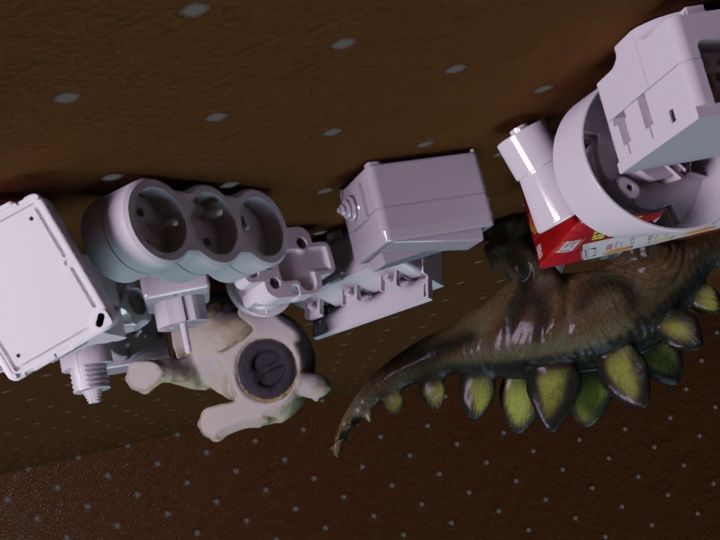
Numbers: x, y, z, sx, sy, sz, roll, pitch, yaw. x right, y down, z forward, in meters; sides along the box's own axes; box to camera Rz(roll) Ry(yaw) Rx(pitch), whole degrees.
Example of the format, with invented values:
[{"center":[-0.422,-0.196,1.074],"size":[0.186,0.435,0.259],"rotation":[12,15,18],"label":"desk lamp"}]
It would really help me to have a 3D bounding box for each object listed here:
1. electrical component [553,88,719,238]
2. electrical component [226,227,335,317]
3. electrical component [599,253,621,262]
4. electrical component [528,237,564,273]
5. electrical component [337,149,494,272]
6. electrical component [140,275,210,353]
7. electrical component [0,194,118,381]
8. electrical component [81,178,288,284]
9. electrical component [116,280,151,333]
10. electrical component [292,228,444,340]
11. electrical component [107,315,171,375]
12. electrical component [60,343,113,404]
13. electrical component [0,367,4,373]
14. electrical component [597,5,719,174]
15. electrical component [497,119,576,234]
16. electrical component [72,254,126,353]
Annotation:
[{"center":[0.166,-0.066,0.629],"size":[0.099,0.099,0.064],"rotation":[-9,175,-23],"label":"electrical component"},{"center":[-0.067,0.003,0.817],"size":[0.078,0.058,0.057],"rotation":[-7,165,-34],"label":"electrical component"},{"center":[0.263,-0.021,1.062],"size":[0.047,0.076,0.065],"rotation":[-14,170,3],"label":"electrical component"},{"center":[0.181,-0.015,1.087],"size":[0.048,0.048,0.062],"rotation":[-16,163,12],"label":"electrical component"},{"center":[0.032,-0.037,0.715],"size":[0.096,0.061,0.062],"rotation":[-9,169,-21],"label":"electrical component"},{"center":[-0.132,0.022,0.779],"size":[0.047,0.076,0.065],"rotation":[-11,170,-10],"label":"electrical component"},{"center":[-0.181,0.003,0.583],"size":[0.062,0.096,0.061],"rotation":[-30,-175,-8],"label":"electrical component"},{"center":[-0.115,-0.017,0.658],"size":[0.074,0.052,0.138],"rotation":[-20,168,34],"label":"electrical component"},{"center":[-0.198,0.032,0.844],"size":[0.062,0.043,0.043],"rotation":[-18,169,27],"label":"electrical component"},{"center":[0.000,0.000,0.863],"size":[0.121,0.078,0.063],"rotation":[-21,146,37],"label":"electrical component"},{"center":[-0.218,0.065,0.990],"size":[0.083,0.047,0.076],"rotation":[-8,166,-24],"label":"electrical component"},{"center":[-0.233,0.073,0.915],"size":[0.043,0.081,0.043],"rotation":[-13,170,-2],"label":"electrical component"},{"center":[-0.286,0.050,0.804],"size":[0.080,0.051,0.080],"rotation":[-13,170,-2],"label":"electrical component"},{"center":[0.217,-0.106,0.579],"size":[0.150,0.061,0.089],"rotation":[-11,170,-14],"label":"electrical component"},{"center":[0.116,-0.061,0.677],"size":[0.044,0.065,0.044],"rotation":[-30,178,-1],"label":"electrical component"},{"center":[-0.206,0.023,0.747],"size":[0.050,0.055,0.089],"rotation":[-15,170,8],"label":"electrical component"}]
